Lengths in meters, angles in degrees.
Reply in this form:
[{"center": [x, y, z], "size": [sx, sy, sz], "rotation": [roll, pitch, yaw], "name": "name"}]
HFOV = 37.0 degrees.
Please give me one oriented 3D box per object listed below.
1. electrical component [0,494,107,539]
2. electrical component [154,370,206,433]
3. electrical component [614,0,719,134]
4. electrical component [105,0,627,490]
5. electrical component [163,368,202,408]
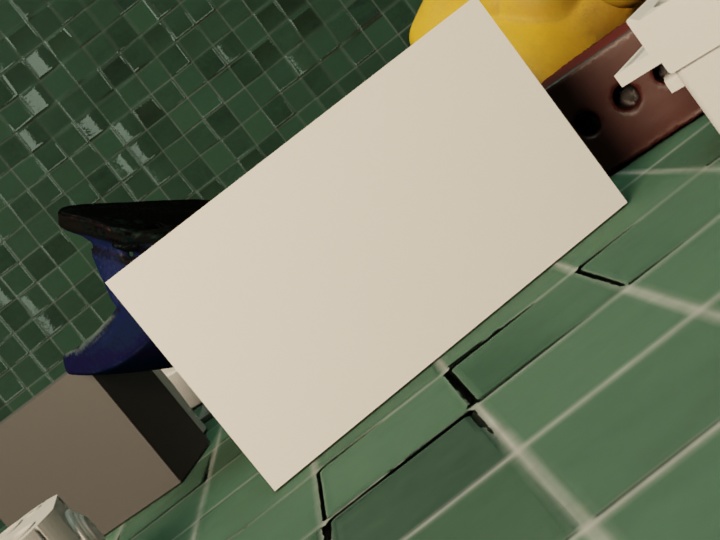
[{"center": [-0.129, 0.130, 0.417], "size": [0.080, 0.051, 0.080], "rotation": [-37, 7, 5], "name": "electrical component"}, {"center": [-0.150, 0.093, 0.661], "size": [0.079, 0.077, 0.044], "rotation": [-39, 7, -6], "name": "electrical component"}, {"center": [0.164, -0.108, 0.434], "size": [0.079, 0.063, 0.121], "rotation": [-31, 10, 46], "name": "electrical component"}, {"center": [0.002, -0.012, 0.458], "size": [0.186, 0.105, 0.060], "rotation": [-39, 7, -6], "name": "electrical component"}, {"center": [-0.138, 0.068, 0.796], "size": [0.040, 0.078, 0.040], "rotation": [-28, 21, 12], "name": "electrical component"}]
